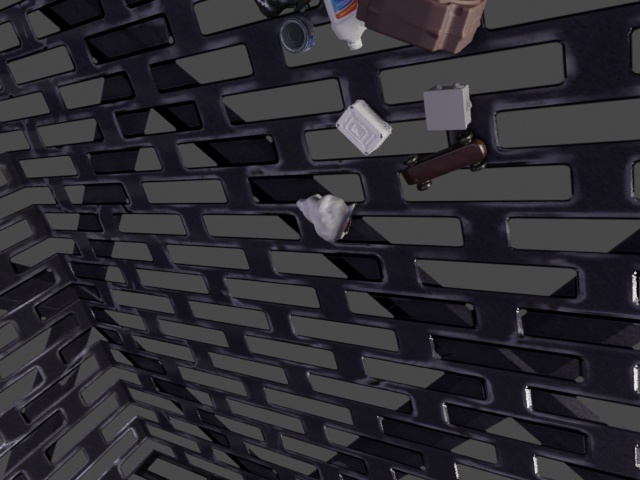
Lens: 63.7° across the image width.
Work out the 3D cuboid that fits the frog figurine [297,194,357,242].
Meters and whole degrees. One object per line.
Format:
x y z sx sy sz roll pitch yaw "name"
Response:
0.004 -0.070 1.392 0.160 0.125 0.134 21 147 9 "frog figurine"
